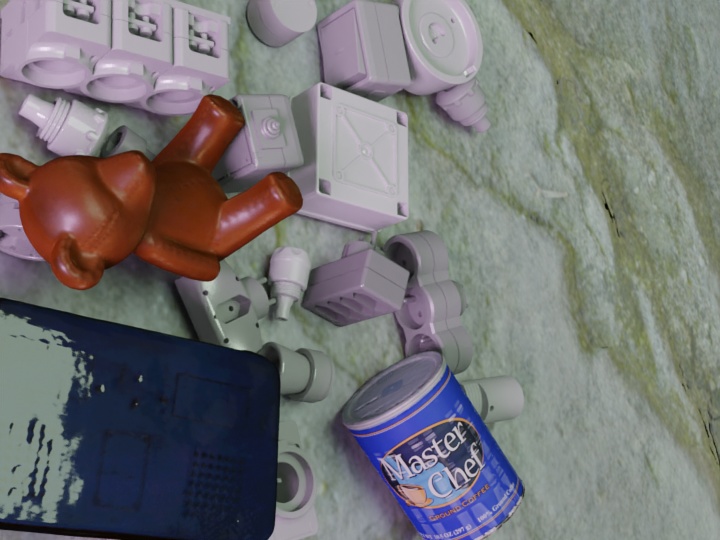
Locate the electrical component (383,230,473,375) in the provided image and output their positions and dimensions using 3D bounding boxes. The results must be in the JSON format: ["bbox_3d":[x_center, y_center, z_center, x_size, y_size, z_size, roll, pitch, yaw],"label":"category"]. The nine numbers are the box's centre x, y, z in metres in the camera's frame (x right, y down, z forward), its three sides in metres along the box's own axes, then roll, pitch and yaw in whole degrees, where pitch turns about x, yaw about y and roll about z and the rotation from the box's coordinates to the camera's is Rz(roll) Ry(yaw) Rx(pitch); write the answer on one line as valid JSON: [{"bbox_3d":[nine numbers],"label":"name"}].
[{"bbox_3d":[0.074,0.030,1.007,0.074,0.052,0.138,-11,85,-42],"label":"electrical component"}]

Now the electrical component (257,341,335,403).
[{"bbox_3d":[-0.055,0.085,0.886,0.055,0.045,0.045,14,68,-38],"label":"electrical component"}]

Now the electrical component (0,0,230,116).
[{"bbox_3d":[-0.185,-0.166,0.818,0.150,0.089,0.061,9,72,-39],"label":"electrical component"}]

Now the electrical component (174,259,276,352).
[{"bbox_3d":[-0.100,0.029,0.864,0.079,0.043,0.077,-26,95,-42],"label":"electrical component"}]

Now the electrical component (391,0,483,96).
[{"bbox_3d":[0.063,-0.226,1.067,0.108,0.060,0.108,13,69,-38],"label":"electrical component"}]

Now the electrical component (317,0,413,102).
[{"bbox_3d":[0.000,-0.209,1.007,0.061,0.062,0.096,-3,80,-41],"label":"electrical component"}]

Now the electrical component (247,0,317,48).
[{"bbox_3d":[-0.055,-0.275,0.972,0.052,0.074,0.138,22,64,-35],"label":"electrical component"}]

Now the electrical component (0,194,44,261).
[{"bbox_3d":[-0.232,-0.039,0.765,0.055,0.055,0.047,23,59,-34],"label":"electrical component"}]

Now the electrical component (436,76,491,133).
[{"bbox_3d":[0.111,-0.168,1.104,0.062,0.048,0.048,48,52,-29],"label":"electrical component"}]

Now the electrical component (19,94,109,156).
[{"bbox_3d":[-0.222,-0.108,0.801,0.062,0.048,0.048,29,60,-24],"label":"electrical component"}]

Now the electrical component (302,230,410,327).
[{"bbox_3d":[0.000,0.000,0.932,0.047,0.083,0.075,31,59,-30],"label":"electrical component"}]

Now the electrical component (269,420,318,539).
[{"bbox_3d":[-0.110,0.171,0.802,0.150,0.062,0.089,-7,82,-42],"label":"electrical component"}]

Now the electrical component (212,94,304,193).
[{"bbox_3d":[-0.089,-0.104,0.878,0.061,0.096,0.061,-10,84,-44],"label":"electrical component"}]

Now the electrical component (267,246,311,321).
[{"bbox_3d":[-0.062,0.013,0.908,0.035,0.035,0.061,22,66,-34],"label":"electrical component"}]

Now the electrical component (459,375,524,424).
[{"bbox_3d":[0.112,0.125,1.018,0.081,0.043,0.043,-2,79,-41],"label":"electrical component"}]

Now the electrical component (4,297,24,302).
[{"bbox_3d":[-0.246,0.037,0.721,0.044,0.065,0.044,-4,97,-34],"label":"electrical component"}]

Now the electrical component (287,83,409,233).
[{"bbox_3d":[-0.012,-0.099,0.968,0.109,0.056,0.108,13,69,-37],"label":"electrical component"}]
